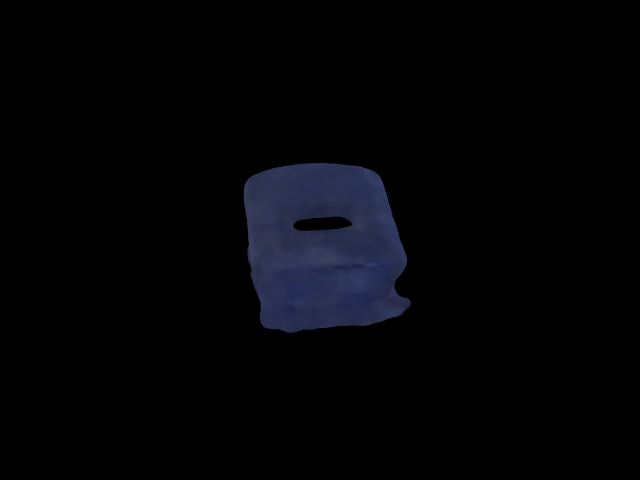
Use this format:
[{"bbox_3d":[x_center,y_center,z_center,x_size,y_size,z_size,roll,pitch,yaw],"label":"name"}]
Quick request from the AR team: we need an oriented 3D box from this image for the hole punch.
[{"bbox_3d":[0.004,0.001,0.400,0.109,0.091,0.101,-5,24,-10],"label":"hole punch"}]
